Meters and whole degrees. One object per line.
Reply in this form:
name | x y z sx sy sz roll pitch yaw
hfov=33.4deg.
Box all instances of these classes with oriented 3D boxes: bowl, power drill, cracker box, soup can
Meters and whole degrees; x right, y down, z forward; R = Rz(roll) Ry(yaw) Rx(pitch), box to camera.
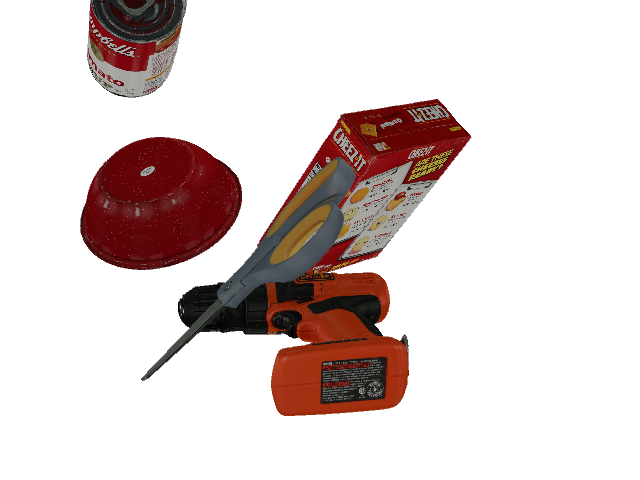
bowl | -0.159 -0.049 1.019 0.162 0.162 0.055 0 -43 12
power drill | -0.017 0.075 0.863 0.184 0.057 0.188 -5 20 -11
cracker box | 0.044 -0.054 1.184 0.163 0.072 0.214 -16 -29 -44
soup can | -0.140 -0.158 0.801 0.068 0.068 0.102 0 -16 -14

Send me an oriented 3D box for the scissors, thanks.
scissors | -0.046 0.032 0.654 0.016 0.202 0.096 38 9 -18
